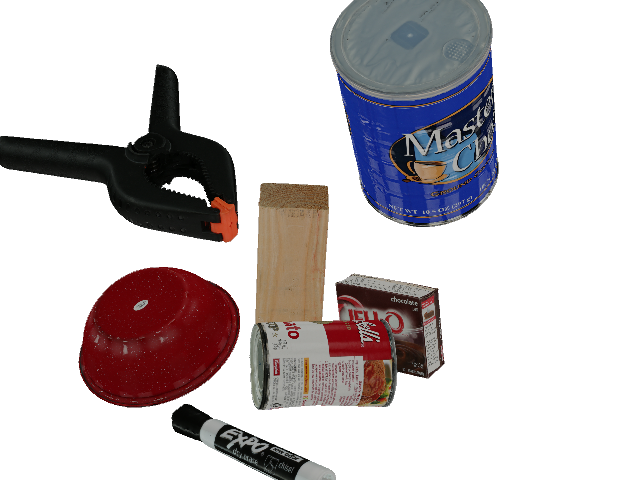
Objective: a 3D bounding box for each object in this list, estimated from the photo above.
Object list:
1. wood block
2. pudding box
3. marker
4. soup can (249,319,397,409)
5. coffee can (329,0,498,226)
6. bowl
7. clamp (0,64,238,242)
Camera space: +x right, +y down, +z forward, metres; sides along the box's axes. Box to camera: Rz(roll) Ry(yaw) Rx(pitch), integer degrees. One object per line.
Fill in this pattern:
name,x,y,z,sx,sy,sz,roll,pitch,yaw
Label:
wood block,-0.039,0.037,1.401,0.090,0.206,0.091,3,23,-2
pudding box,0.072,0.088,1.116,0.114,0.090,0.039,7,24,37
marker,-0.043,0.122,0.625,0.121,0.020,0.020,16,10,38
soup can,0.000,0.096,0.819,0.102,0.068,0.068,0,0,-13
coffee can,0.067,-0.091,0.726,0.103,0.102,0.140,0,-34,12
bowl,-0.160,0.077,1.001,0.162,0.055,0.162,-10,43,9
clamp,-0.123,-0.066,0.806,0.210,0.036,0.164,29,52,33
